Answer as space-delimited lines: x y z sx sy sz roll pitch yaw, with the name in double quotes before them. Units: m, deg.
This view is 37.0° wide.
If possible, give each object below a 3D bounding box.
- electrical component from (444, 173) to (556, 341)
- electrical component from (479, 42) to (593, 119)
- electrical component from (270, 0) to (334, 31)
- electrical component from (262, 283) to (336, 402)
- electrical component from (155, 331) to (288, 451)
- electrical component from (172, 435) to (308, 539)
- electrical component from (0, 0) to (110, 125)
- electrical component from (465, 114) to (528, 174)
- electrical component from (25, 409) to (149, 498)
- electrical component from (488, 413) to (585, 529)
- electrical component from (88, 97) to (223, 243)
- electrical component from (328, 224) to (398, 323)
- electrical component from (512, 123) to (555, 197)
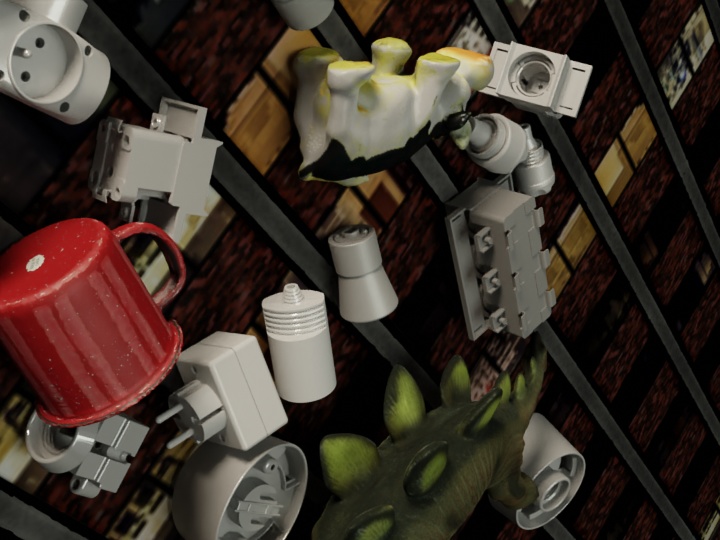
"electrical component" 0.117 -0.007 0.885 0.079 0.063 0.121 -37 129 -31
"electrical component" 0.141 -0.148 0.853 0.042 0.081 0.064 -71 161 1
"electrical component" -0.044 -0.181 0.667 0.044 0.044 0.065 -57 141 -14
"electrical component" -0.043 0.047 0.753 0.043 0.043 0.081 -29 124 -36
"electrical component" -0.098 0.087 0.697 0.077 0.047 0.065 -31 111 -34
"electrical component" -0.079 0.159 0.743 0.099 0.064 0.099 -19 118 -41
"electrical component" -0.166 -0.126 0.556 0.077 0.044 0.079 25 87 -48
"electrical component" 0.101 -0.103 0.847 0.062 0.043 0.043 19 91 -47
"electrical component" -0.166 0.101 0.645 0.055 0.048 0.066 38 77 -55
"electrical component" 0.167 0.196 1.032 0.099 0.064 0.099 -23 132 -28
"electrical component" -0.122 -0.061 0.630 0.064 0.042 0.081 5 100 -46
"electrical component" 0.000 0.000 0.783 0.044 0.044 0.065 -33 122 -34
"electrical component" 0.142 -0.093 0.900 0.035 0.035 0.061 -39 127 -30
